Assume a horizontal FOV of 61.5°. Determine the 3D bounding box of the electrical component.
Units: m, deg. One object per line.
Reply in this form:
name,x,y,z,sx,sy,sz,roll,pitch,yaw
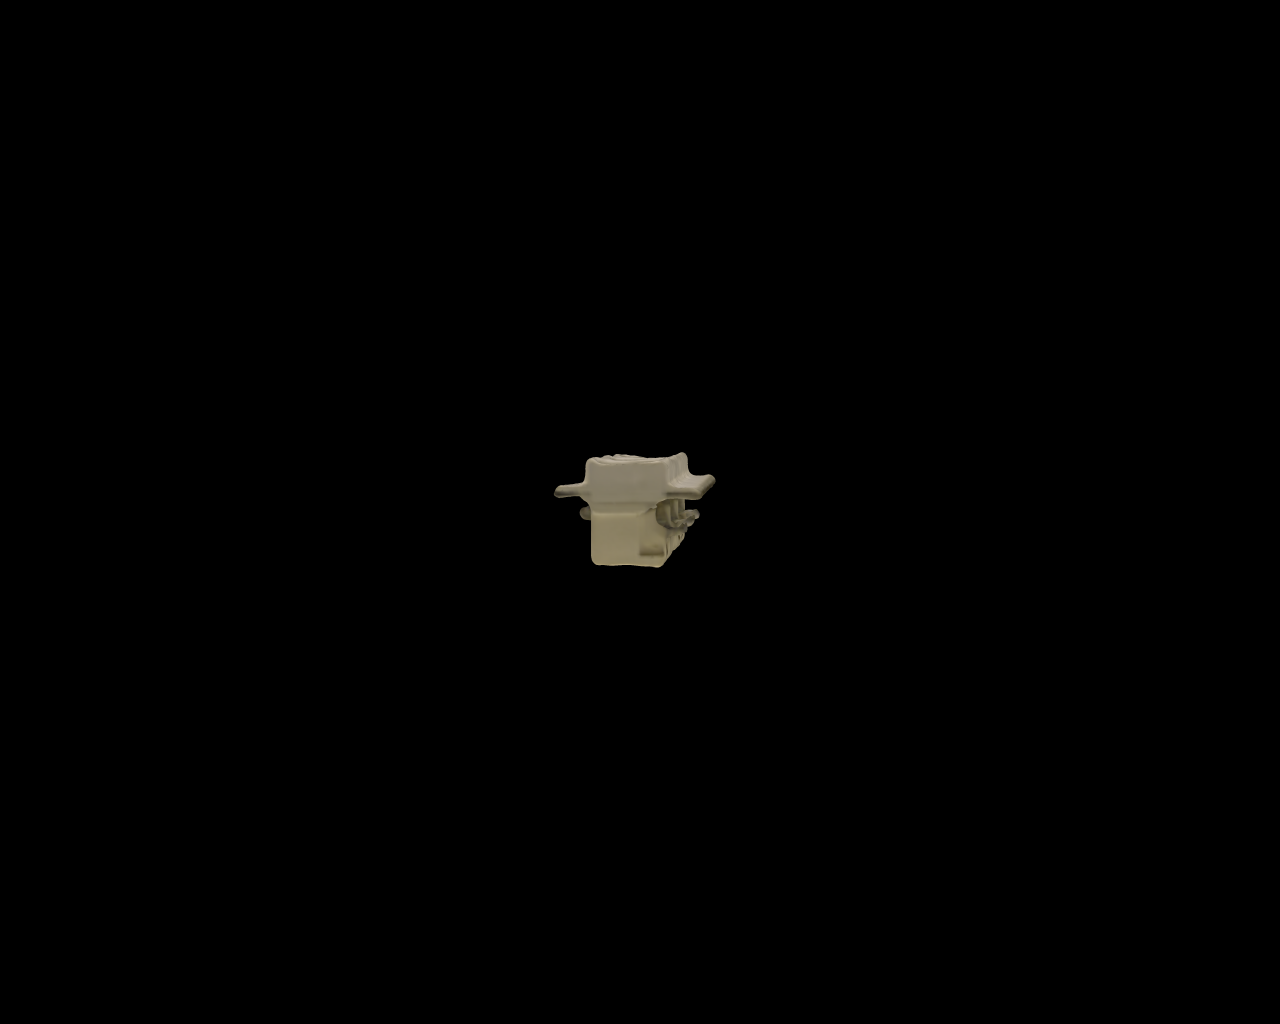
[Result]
electrical component,0.001,-0.003,0.650,0.079,0.063,0.121,1,5,7
